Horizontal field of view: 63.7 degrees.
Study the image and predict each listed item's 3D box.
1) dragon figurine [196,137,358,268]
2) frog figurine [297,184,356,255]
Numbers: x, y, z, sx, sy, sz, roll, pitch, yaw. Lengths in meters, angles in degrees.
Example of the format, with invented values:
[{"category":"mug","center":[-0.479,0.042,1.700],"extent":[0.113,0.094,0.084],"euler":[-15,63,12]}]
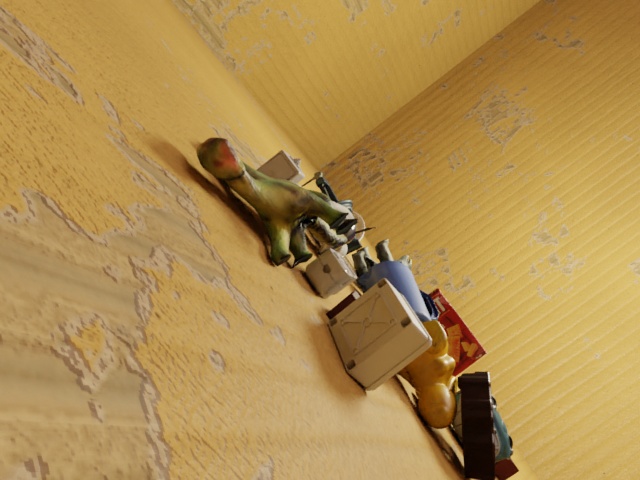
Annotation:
[{"category":"dragon figurine","center":[-0.071,-0.076,0.798],"extent":[0.244,0.122,0.409],"euler":[46,4,9]},{"category":"frog figurine","center":[0.003,-0.055,1.102],"extent":[0.159,0.122,0.139],"euler":[64,24,-7]}]
